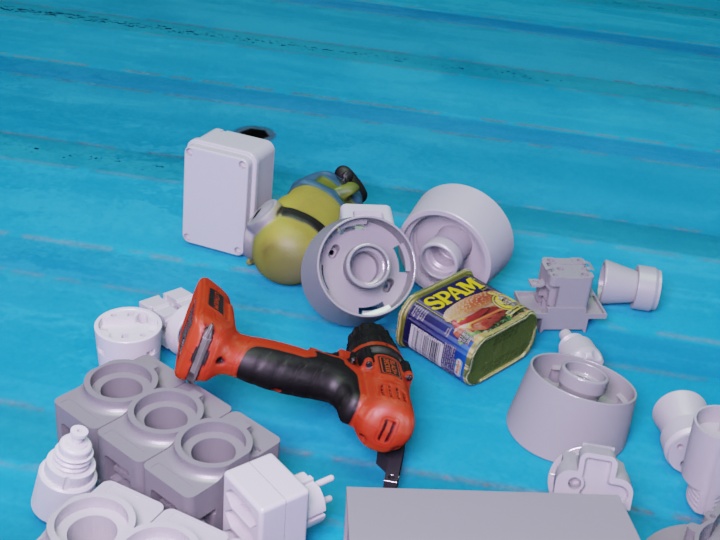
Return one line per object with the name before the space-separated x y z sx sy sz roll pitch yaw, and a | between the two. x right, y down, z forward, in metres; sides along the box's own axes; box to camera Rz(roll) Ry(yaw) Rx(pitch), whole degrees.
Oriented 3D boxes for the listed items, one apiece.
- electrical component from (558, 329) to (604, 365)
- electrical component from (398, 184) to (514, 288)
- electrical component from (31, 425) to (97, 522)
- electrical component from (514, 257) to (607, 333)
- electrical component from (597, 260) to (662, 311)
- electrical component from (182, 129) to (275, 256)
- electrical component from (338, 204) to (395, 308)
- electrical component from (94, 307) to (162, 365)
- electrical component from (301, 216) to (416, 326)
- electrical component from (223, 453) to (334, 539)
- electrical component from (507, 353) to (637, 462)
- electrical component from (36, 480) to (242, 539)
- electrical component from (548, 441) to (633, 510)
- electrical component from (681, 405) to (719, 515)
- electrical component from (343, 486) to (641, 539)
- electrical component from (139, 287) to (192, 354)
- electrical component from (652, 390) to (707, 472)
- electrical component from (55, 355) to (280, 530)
electrical component | 0.193 0.073 0.962 0.035 0.035 0.061 -1 28 -10
electrical component | 0.088 -0.022 1.044 0.108 0.108 0.060 18 38 22
electrical component | -0.202 0.141 0.744 0.040 0.078 0.040 16 28 -9
electrical component | 0.192 0.022 1.022 0.081 0.063 0.042 1 31 -9
electrical component | 0.266 0.016 1.063 0.055 0.045 0.045 9 30 5
electrical component | -0.135 -0.079 1.096 0.078 0.113 0.057 15 28 16
electrical component | 0.004 -0.014 1.028 0.050 0.089 0.055 2 30 -6
electrical component | -0.194 0.065 0.901 0.055 0.047 0.055 4 30 -2
electrical component | 0.000 0.000 0.964 0.099 0.099 0.064 -2 -5 -13
electrical component | -0.049 0.162 0.736 0.077 0.065 0.047 -17 36 -34
electrical component | 0.176 0.112 0.886 0.099 0.064 0.099 13 19 -4
electrical component | -0.125 0.198 0.666 0.150 0.061 0.089 18 32 22
electrical component | 0.164 0.160 0.773 0.058 0.078 0.057 9 11 8
electrical component | 0.263 0.146 0.799 0.043 0.081 0.043 2 30 -1
electrical component | 0.084 0.196 0.687 0.186 0.060 0.105 2 21 -3
electrical component | -0.158 0.046 0.943 0.066 0.048 0.055 -20 31 -37
electrical component | 0.262 0.130 0.863 0.045 0.045 0.055 5 30 0
electrical component | -0.142 0.127 0.787 0.150 0.061 0.089 26 36 32
